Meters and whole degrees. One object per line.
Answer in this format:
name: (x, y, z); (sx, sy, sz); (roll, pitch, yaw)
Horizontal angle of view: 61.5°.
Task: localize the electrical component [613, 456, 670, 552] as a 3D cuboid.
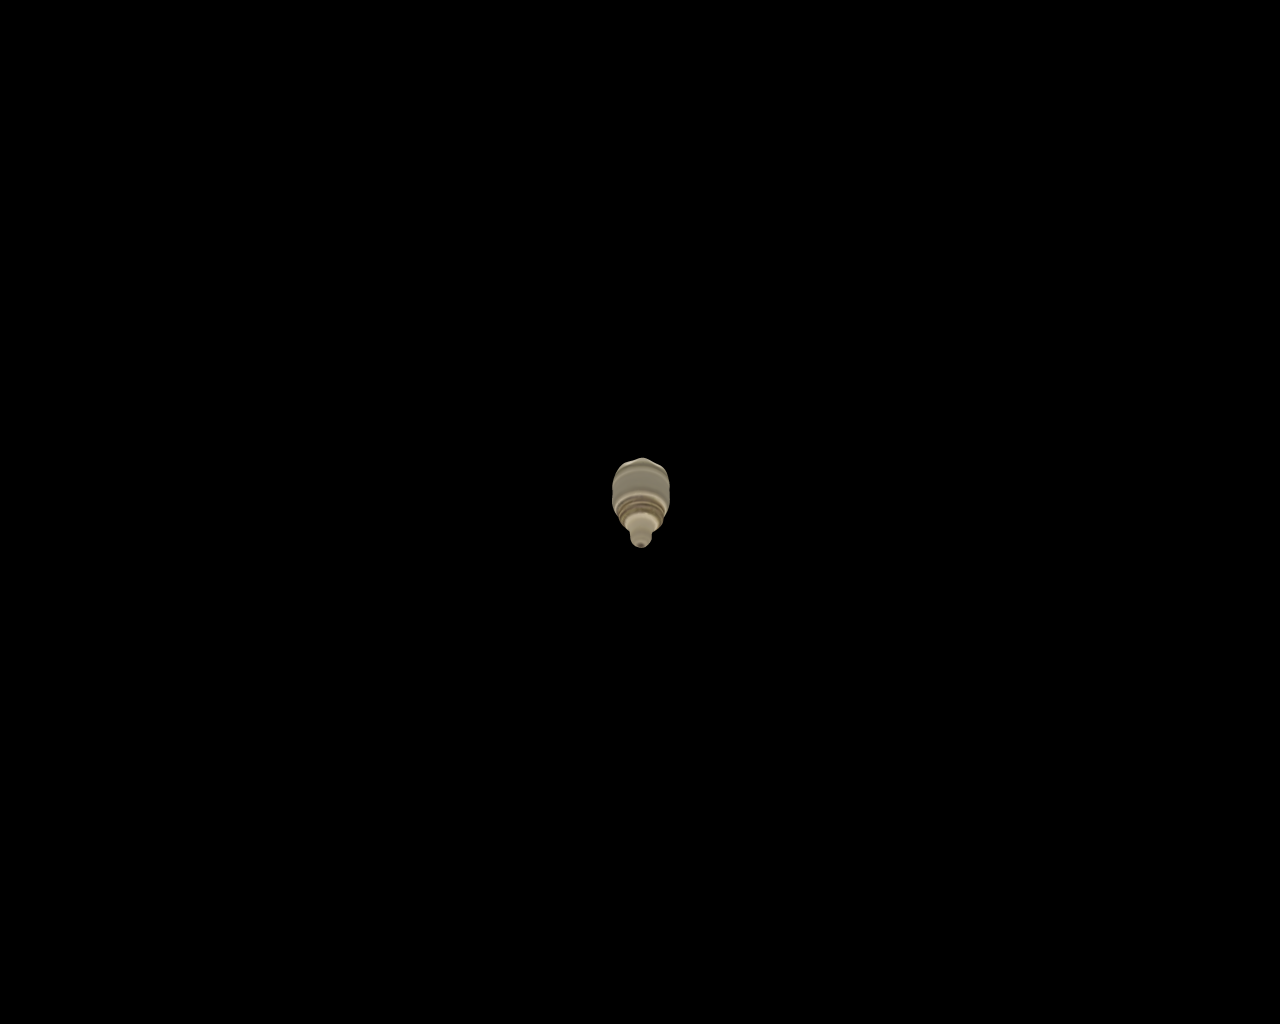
electrical component: (0.001, -0.003, 0.650); (0.035, 0.061, 0.035); (0, -42, 0)
